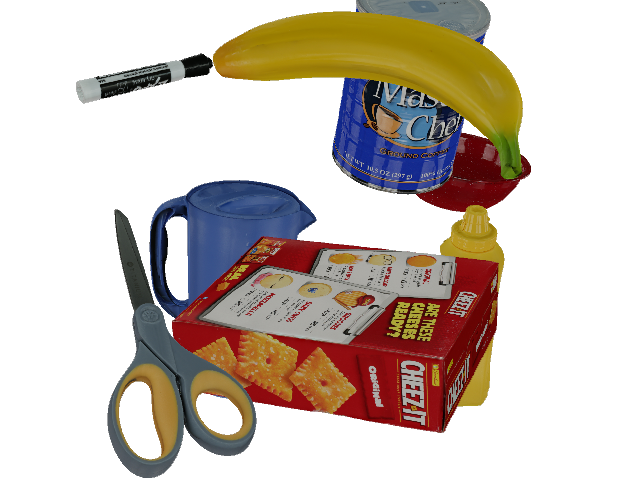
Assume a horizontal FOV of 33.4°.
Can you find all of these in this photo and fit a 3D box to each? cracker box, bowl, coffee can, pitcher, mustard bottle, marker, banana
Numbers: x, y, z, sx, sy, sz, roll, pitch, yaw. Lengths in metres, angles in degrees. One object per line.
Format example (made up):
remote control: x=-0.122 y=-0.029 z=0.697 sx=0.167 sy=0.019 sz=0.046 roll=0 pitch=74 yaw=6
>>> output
cracker box: x=0.017 y=0.068 z=0.838 sx=0.214 sy=0.072 sz=0.164 roll=7 pitch=26 yaw=22
bowl: x=0.157 y=-0.076 z=1.229 sx=0.162 sy=0.055 sz=0.162 roll=8 pitch=25 yaw=-4
coffee can: x=0.069 y=-0.123 z=0.846 sx=0.102 sy=0.140 sz=0.103 roll=6 pitch=37 yaw=-5
pitcher: x=-0.107 y=0.058 z=1.252 sx=0.149 sy=0.243 sz=0.144 roll=21 pitch=26 yaw=34
mustard bottle: x=0.136 y=0.054 z=0.995 sx=0.058 sy=0.192 sz=0.096 roll=0 pitch=31 yaw=-2
marker: x=-0.147 y=-0.138 z=0.905 sx=0.120 sy=0.020 sz=0.020 roll=-18 pitch=8 yaw=-27
banana: x=0.034 y=-0.097 z=0.598 sx=0.198 sy=0.069 sz=0.037 roll=22 pitch=-30 yaw=25

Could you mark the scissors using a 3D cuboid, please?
scissors: x=-0.088 y=0.059 z=0.665 sx=0.096 sy=0.202 sz=0.016 roll=10 pitch=-46 yaw=-15
